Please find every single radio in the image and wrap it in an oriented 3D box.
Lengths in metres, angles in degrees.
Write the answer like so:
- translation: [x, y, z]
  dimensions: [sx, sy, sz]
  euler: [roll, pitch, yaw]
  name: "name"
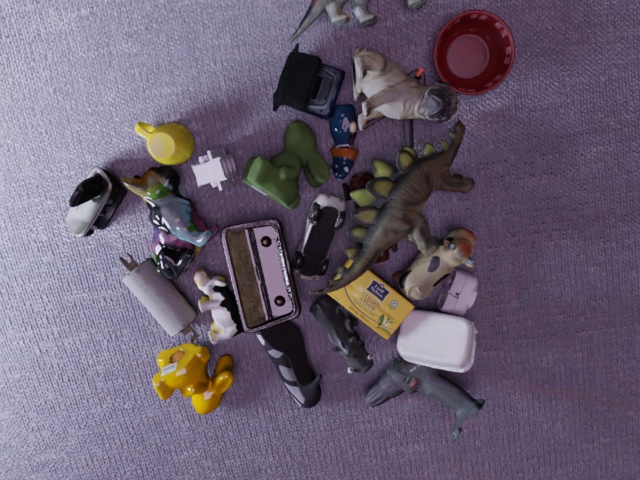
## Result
- translation: [-0.125, 0.071, 1.147]
  dimensions: [0.131, 0.073, 0.229]
  euler: [-14, 96, -11]
  name: "radio"

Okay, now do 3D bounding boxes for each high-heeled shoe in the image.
- translation: [-0.085, 0.273, 1.230]
  dimensions: [0.249, 0.086, 0.145]
  euler: [45, 138, 13]
  name: "high-heeled shoe"

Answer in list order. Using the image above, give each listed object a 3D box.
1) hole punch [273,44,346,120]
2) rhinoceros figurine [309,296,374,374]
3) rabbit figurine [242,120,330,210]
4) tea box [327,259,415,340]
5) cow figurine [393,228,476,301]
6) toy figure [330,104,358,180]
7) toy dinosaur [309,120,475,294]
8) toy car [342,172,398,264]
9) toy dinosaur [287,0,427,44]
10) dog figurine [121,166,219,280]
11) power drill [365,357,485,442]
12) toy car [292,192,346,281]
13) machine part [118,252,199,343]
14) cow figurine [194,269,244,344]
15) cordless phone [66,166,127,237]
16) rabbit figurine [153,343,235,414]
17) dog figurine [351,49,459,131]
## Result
- translation: [-0.022, -0.311, 1.085]
  dimensions: [0.092, 0.116, 0.142]
  euler: [6, 109, -44]
  name: "hole punch"
- translation: [0.052, 0.204, 1.177]
  dimensions: [0.073, 0.112, 0.190]
  euler: [-34, 92, 4]
  name: "rhinoceros figurine"
- translation: [-0.055, -0.159, 1.103]
  dimensions: [0.159, 0.121, 0.170]
  euler: [31, 85, -10]
  name: "rabbit figurine"
- translation: [0.107, 0.122, 1.158]
  dimensions: [0.169, 0.068, 0.098]
  euler: [37, 96, -2]
  name: "tea box"
- translation: [0.248, 0.050, 1.136]
  dimensions: [0.085, 0.127, 0.195]
  euler: [43, 101, -11]
  name: "cow figurine"
- translation: [0.050, -0.203, 1.117]
  dimensions: [0.058, 0.064, 0.154]
  euler: [-4, 101, -14]
  name: "toy figure"
- translation: [0.158, -0.058, 1.094]
  dimensions: [0.198, 0.105, 0.471]
  euler: [34, 84, -15]
  name: "toy dinosaur"
- translation: [0.109, -0.045, 1.156]
  dimensions: [0.089, 0.053, 0.202]
  euler: [-13, 100, 0]
  name: "toy car"
- translation: [0.104, -0.527, 1.029]
  dimensions: [0.405, 0.131, 0.192]
  euler: [-14, 89, 7]
  name: "toy dinosaur"
- translation: [-0.332, -0.045, 1.132]
  dimensions: [0.219, 0.108, 0.191]
  euler: [41, 102, -3]
  name: "dog figurine"
- translation: [0.242, 0.344, 1.194]
  dimensions: [0.232, 0.086, 0.207]
  euler: [-48, 62, 1]
  name: "power drill"
- translation: [-0.002, -0.003, 1.154]
  dimensions: [0.073, 0.056, 0.201]
  euler: [15, 111, -12]
  name: "toy car"
- translation: [-0.350, 0.125, 1.179]
  dimensions: [0.079, 0.079, 0.243]
  euler: [-38, 99, 7]
  name: "machine part"
- translation: [-0.216, 0.136, 1.185]
  dimensions: [0.098, 0.068, 0.167]
  euler: [-15, 105, -2]
  name: "cow figurine"
- translation: [-0.477, -0.066, 1.086]
  dimensions: [0.089, 0.184, 0.146]
  euler: [33, 100, -11]
  name: "cordless phone"
- translation: [-0.271, 0.315, 1.216]
  dimensions: [0.162, 0.122, 0.173]
  euler: [-25, 115, -4]
  name: "rabbit figurine"
- translation: [0.164, -0.306, 1.055]
  dimensions: [0.191, 0.121, 0.172]
  euler: [-9, 92, -4]
  name: "dog figurine"
